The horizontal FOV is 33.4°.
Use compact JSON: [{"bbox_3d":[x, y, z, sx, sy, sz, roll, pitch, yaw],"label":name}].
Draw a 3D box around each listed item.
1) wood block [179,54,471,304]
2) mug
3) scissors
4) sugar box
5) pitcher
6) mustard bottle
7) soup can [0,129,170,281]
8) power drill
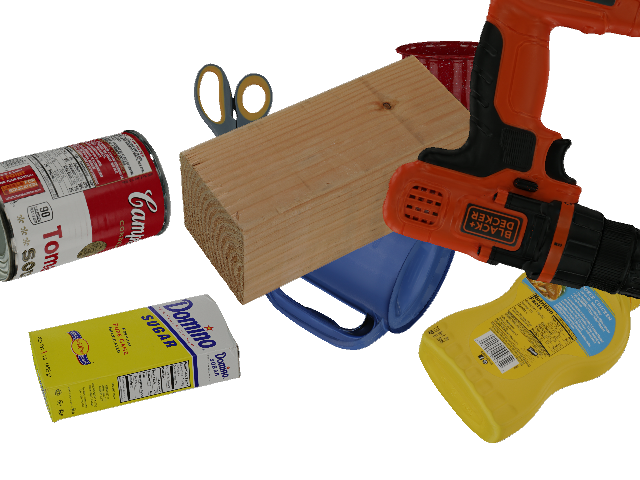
[{"bbox_3d":[0.007,-0.049,0.806,0.205,0.091,0.090,-26,-32,-22],"label":"wood block"},{"bbox_3d":[0.124,-0.127,0.933,0.117,0.081,0.093,3,18,12],"label":"mug"},{"bbox_3d":[-0.083,-0.099,1.168,0.096,0.202,0.016,-15,-4,-17],"label":"scissors"},{"bbox_3d":[-0.171,0.105,0.982,0.176,0.048,0.093,-14,35,-17],"label":"sugar box"},{"bbox_3d":[0.002,-0.005,1.081,0.243,0.145,0.149,26,27,25],"label":"pitcher"},{"bbox_3d":[0.176,0.068,0.813,0.191,0.096,0.058,-28,-29,-20],"label":"mustard bottle"},{"bbox_3d":[-0.150,-0.022,0.636,0.102,0.068,0.069,-19,10,-32],"label":"soup can"},{"bbox_3d":[0.146,-0.068,0.638,0.184,0.188,0.057,16,6,5],"label":"power drill"}]
